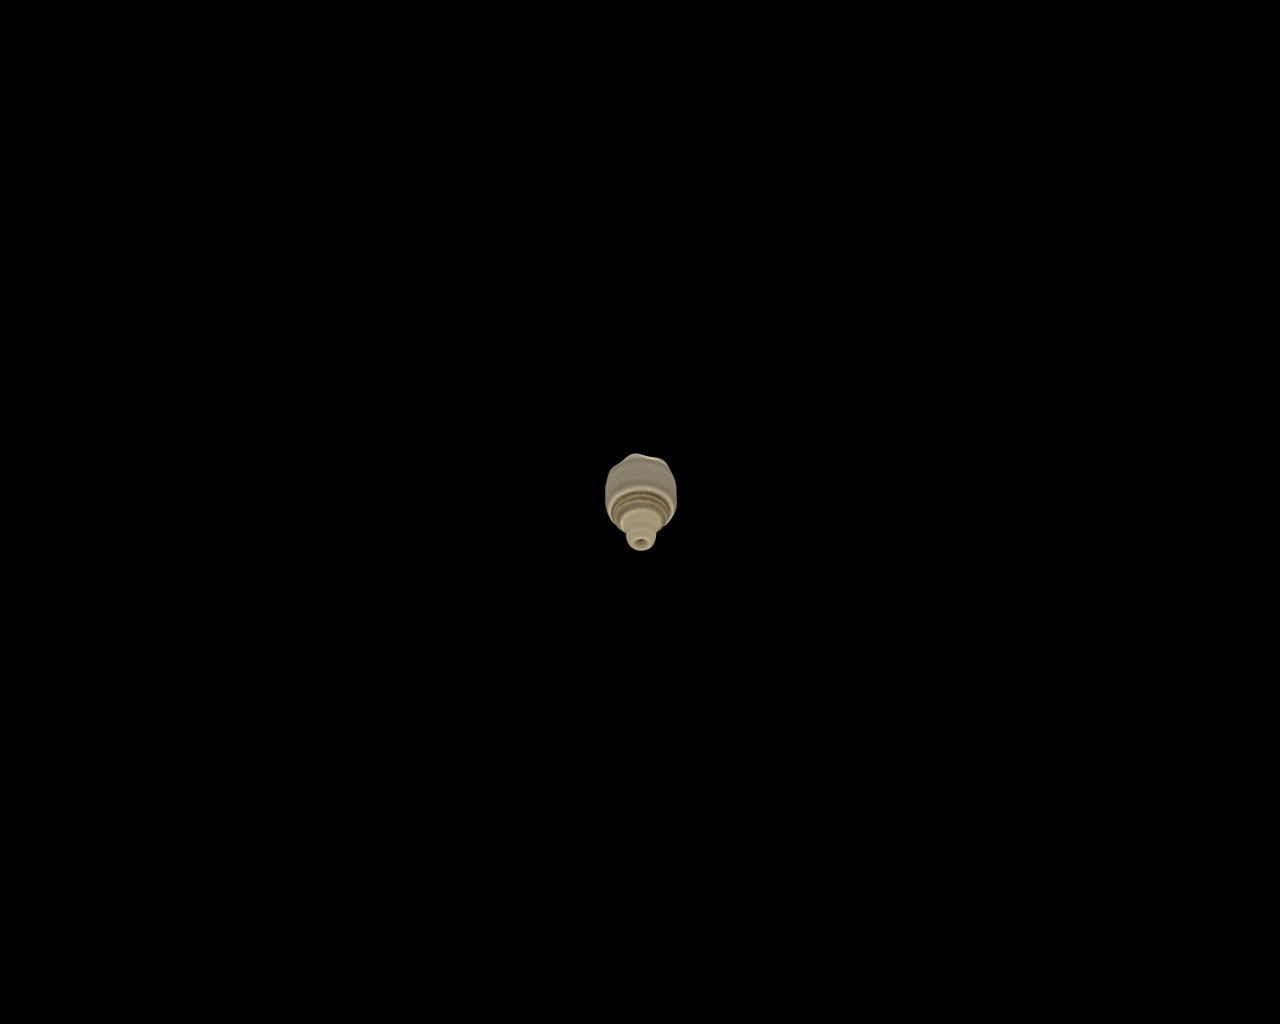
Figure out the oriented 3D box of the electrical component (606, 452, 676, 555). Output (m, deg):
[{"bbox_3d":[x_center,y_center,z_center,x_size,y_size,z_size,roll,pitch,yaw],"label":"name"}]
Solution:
[{"bbox_3d":[0.001,-0.003,0.650,0.043,0.062,0.043,0,-44,0],"label":"electrical component"}]
